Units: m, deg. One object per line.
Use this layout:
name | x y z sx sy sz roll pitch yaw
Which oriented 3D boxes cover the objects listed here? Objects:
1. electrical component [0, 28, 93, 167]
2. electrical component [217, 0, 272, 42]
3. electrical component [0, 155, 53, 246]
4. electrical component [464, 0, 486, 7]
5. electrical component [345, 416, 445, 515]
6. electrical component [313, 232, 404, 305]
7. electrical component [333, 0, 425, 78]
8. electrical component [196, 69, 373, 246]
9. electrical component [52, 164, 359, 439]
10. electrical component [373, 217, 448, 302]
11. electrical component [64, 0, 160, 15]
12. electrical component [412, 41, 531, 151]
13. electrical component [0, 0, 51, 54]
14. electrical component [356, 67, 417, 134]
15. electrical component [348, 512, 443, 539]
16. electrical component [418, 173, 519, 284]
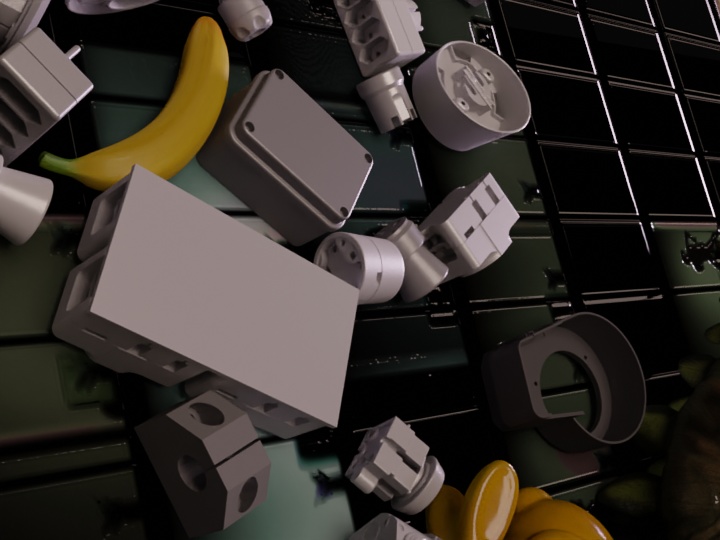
electrical component | -0.198 -0.113 0.656 0.047 0.083 0.075 48 46 -17
electrical component | -0.096 -0.209 0.830 0.035 0.035 0.061 -35 95 -46
electrical component | -0.217 -0.046 0.636 0.055 0.045 0.045 29 54 -31
electrical component | 0.101 -0.303 1.036 0.096 0.062 0.061 16 62 -38
electrical component | 0.028 0.145 0.783 0.055 0.048 0.066 42 48 -12
electrical component | 0.000 0.000 0.814 0.047 0.055 0.055 2 71 -47
electrical component | 0.027 -0.218 0.940 0.076 0.047 0.083 -17 84 -46
electrical component | -0.053 -0.083 0.798 0.113 0.057 0.078 41 49 -22
electrical component | -0.096 0.028 0.706 0.186 0.060 0.105 30 54 -31
electrical component | 0.037 -0.009 0.859 0.055 0.045 0.045 52 45 -13
electrical component | -0.163 -0.213 0.726 0.099 0.099 0.064 -19 92 -46
electrical component | 0.098 -0.157 0.967 0.099 0.064 0.099 19 60 -37
electrical component | -0.221 -0.176 0.666 0.051 0.080 0.080 26 55 -26
electrical component | 0.024 -0.143 0.910 0.040 0.040 0.046 -33 101 -46
electrical component | 0.021 0.208 0.725 0.051 0.080 0.080 35 51 -20
electrical component | 0.091 -0.032 0.916 0.055 0.050 0.089 54 46 -11
